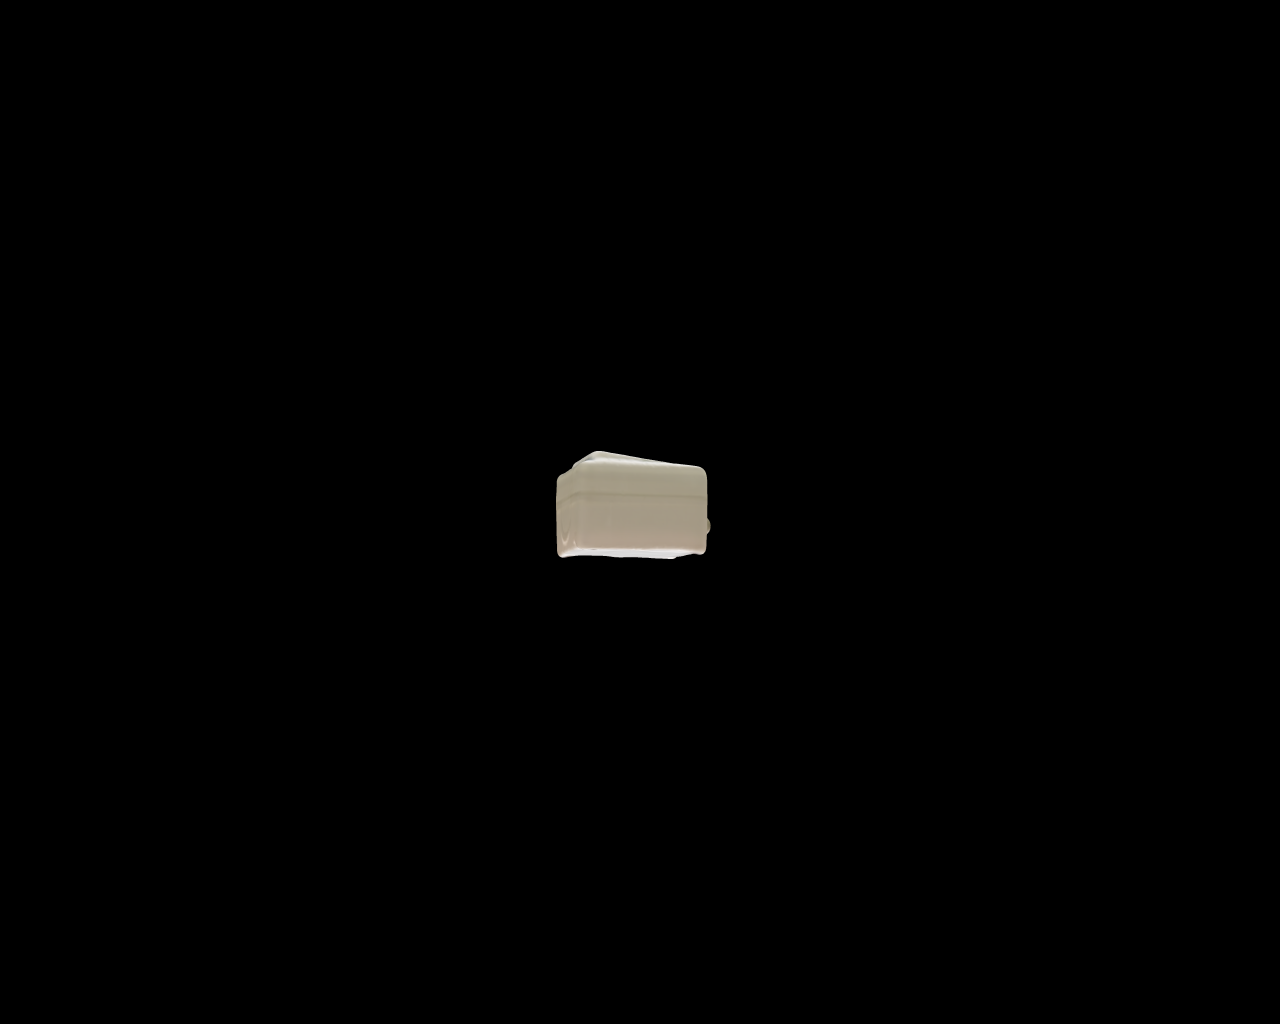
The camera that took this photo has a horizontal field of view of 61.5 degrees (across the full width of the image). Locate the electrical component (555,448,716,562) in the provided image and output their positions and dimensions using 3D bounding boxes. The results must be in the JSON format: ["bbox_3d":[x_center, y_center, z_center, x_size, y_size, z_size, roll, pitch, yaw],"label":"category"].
[{"bbox_3d":[0.001,-0.003,0.650,0.096,0.061,0.061,2,-7,-18],"label":"electrical component"}]
